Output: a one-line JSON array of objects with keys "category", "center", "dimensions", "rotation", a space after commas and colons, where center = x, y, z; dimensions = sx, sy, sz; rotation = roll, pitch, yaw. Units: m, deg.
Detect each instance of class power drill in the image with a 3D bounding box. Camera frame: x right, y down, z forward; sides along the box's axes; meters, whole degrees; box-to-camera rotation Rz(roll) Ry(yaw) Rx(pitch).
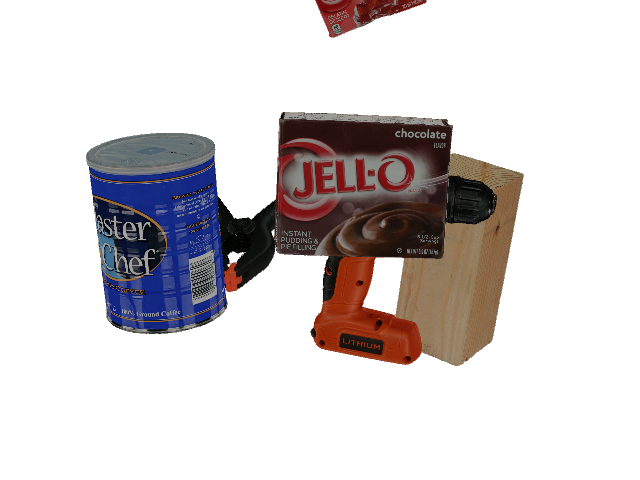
[{"category": "power drill", "center": [0.065, 0.018, 0.998], "dimensions": [0.185, 0.188, 0.057], "rotation": [9, 19, 17]}]

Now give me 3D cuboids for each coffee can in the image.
[{"category": "coffee can", "center": [-0.132, -0.008, 0.875], "dimensions": [0.103, 0.140, 0.103], "rotation": [-3, 20, 1]}]

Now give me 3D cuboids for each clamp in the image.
[{"category": "clamp", "center": [-0.077, -0.010, 1.191], "dimensions": [0.120, 0.039, 0.171], "rotation": [-9, 41, 3]}]

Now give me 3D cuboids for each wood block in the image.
[{"category": "wood block", "center": [0.151, 0.020, 1.184], "dimensions": [0.090, 0.206, 0.090], "rotation": [20, 26, 29]}]

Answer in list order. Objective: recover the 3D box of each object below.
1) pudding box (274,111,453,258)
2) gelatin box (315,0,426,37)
[{"category": "pudding box", "center": [0.027, -0.037, 0.701], "dimensions": [0.113, 0.090, 0.039], "rotation": [1, 18, -3]}, {"category": "gelatin box", "center": [0.036, -0.220, 0.893], "dimensions": [0.089, 0.073, 0.030], "rotation": [-18, 28, 13]}]
